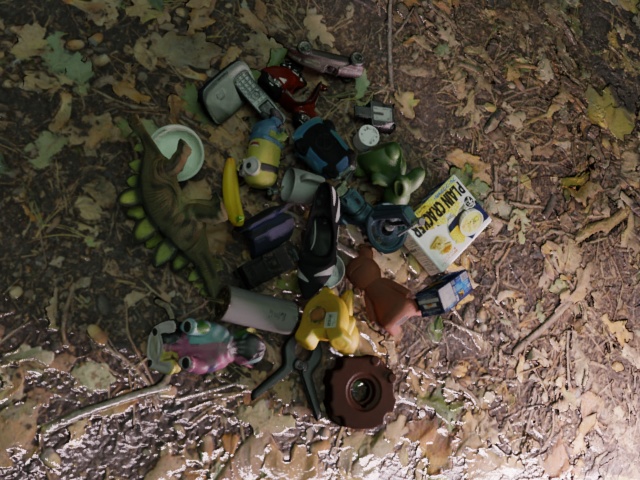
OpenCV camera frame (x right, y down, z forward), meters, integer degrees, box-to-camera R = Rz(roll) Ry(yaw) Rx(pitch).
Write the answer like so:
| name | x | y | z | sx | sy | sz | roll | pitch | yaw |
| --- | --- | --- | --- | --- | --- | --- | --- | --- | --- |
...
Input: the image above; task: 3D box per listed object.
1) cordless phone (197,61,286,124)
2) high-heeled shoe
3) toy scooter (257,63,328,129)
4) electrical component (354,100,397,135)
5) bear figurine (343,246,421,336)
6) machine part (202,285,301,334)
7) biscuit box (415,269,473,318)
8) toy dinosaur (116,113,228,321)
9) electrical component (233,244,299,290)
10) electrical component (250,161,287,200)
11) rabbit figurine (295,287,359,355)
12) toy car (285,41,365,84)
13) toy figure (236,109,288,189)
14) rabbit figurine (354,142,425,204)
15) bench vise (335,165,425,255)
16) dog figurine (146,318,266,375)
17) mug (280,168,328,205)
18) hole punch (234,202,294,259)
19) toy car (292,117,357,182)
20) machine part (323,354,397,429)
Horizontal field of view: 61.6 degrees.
| name | x | y | z | sx | sy | sz | roll | pitch | yaw |
| --- | --- | --- | --- | --- | --- | --- | --- | --- | --- |
| cordless phone | -0.181 | -0.308 | 1.252 | 0.184 | 0.089 | 0.146 | 46 | 69 | -10 |
| high-heeled shoe | -0.002 | -0.004 | 1.179 | 0.086 | 0.145 | 0.249 | 7 | 57 | 6 |
| toy scooter | -0.055 | -0.365 | 1.309 | 0.184 | 0.075 | 0.135 | 46 | 69 | -9 |
| electrical component | 0.137 | -0.315 | 1.377 | 0.119 | 0.048 | 0.075 | -2 | 80 | -19 |
| bear figurine | 0.139 | 0.119 | 1.272 | 0.120 | 0.132 | 0.196 | -44 | 62 | 11 |
| machine part | -0.135 | 0.151 | 1.154 | 0.243 | 0.079 | 0.079 | 19 | 73 | -29 |
| biscuit box | 0.301 | 0.125 | 1.287 | 0.202 | 0.063 | 0.059 | -18 | 90 | -55 |
| toy dinosaur | -0.297 | -0.044 | 1.130 | 0.199 | 0.105 | 0.471 | -28 | 97 | -2 |
| electrical component | -0.115 | 0.059 | 1.181 | 0.134 | 0.115 | 0.058 | -26 | 90 | -20 |
| electrical component | -0.122 | -0.147 | 1.257 | 0.078 | 0.045 | 0.102 | 13 | 75 | -18 |
| rabbit figurine | 0.030 | 0.191 | 1.204 | 0.173 | 0.122 | 0.162 | 50 | 31 | -43 |
| toy car | 0.014 | -0.438 | 1.338 | 0.202 | 0.089 | 0.053 | 5 | 74 | -19 |
| toy figure | -0.122 | -0.202 | 1.208 | 0.089 | 0.082 | 0.180 | 22 | 70 | -18 |
| rabbit figurine | 0.183 | -0.151 | 1.321 | 0.121 | 0.159 | 0.170 | -30 | 105 | -31 |
| bench vise | 0.140 | -0.056 | 1.236 | 0.129 | 0.241 | 0.223 | -41 | 110 | -25 |
| dog figurine | -0.224 | 0.225 | 1.125 | 0.219 | 0.192 | 0.108 | 17 | 67 | -51 |
| mug | -0.024 | -0.125 | 1.259 | 0.107 | 0.109 | 0.081 | 10 | 63 | -29 |
| hole punch | -0.117 | -0.018 | 1.201 | 0.142 | 0.116 | 0.092 | -29 | 97 | -21 |
| toy car | 0.009 | -0.205 | 1.281 | 0.109 | 0.103 | 0.161 | -42 | 85 | -16 |
| machine part | 0.092 | 0.345 | 1.226 | 0.179 | 0.056 | 0.179 | 3 | 79 | -17 |
